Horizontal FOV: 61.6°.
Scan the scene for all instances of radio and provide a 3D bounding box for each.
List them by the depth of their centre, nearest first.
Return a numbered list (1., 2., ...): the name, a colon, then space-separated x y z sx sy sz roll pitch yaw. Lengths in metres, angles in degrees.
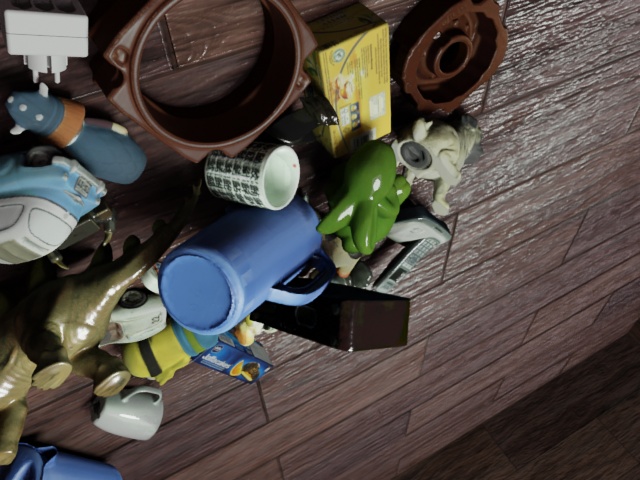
1. radio: 0.007 0.103 0.795 0.131 0.230 0.073 3 91 -44

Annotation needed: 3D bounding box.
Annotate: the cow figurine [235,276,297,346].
1. cow figurine: -0.097 0.113 0.946 0.098 0.068 0.167 -13 139 -39

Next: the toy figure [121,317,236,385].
1. toy figure: -0.231 0.156 0.868 0.180 0.082 0.089 -28 124 0

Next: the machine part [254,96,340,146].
1. machine part: -0.028 -0.144 0.684 0.084 0.039 0.139 -7 177 -28

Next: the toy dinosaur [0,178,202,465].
1. toy dinosaur: -0.311 0.101 0.635 0.471 0.199 0.105 -34 143 -3

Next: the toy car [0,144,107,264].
1. toy car: -0.305 -0.027 0.545 0.162 0.103 0.109 -8 155 8

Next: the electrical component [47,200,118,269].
1. electrical component: -0.290 -0.017 0.625 0.102 0.078 0.045 -35 152 -11

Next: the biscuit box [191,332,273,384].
1. biscuit box: -0.166 0.208 0.996 0.063 0.059 0.202 -39 144 4

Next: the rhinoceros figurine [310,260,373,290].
1. rhinoceros figurine: 0.018 0.111 1.029 0.190 0.073 0.112 -40 143 5

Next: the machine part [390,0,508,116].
1. machine part: 0.179 -0.264 0.757 0.179 0.056 0.179 -21 142 -18

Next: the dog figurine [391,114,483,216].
1. dog figurine: 0.192 -0.159 0.833 0.190 0.121 0.172 -54 161 -27

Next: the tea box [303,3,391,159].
1. tea box: 0.034 -0.201 0.696 0.098 0.068 0.169 -27 142 -14

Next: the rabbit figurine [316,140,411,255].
1. rabbit figurine: 0.053 -0.064 0.744 0.170 0.121 0.159 93 22 -64

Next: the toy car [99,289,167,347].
1. toy car: -0.324 0.128 0.778 0.202 0.056 0.073 -16 140 -27

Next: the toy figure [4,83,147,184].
1. toy figure: -0.256 -0.110 0.565 0.154 0.058 0.064 35 68 -49

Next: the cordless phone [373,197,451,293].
1. cordless phone: 0.143 0.016 0.998 0.184 0.089 0.146 -51 142 10

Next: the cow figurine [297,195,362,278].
1. cow figurine: -0.002 -0.003 0.877 0.195 0.086 0.127 7 132 -41

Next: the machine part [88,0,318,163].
1. machine part: -0.117 -0.193 0.565 0.201 0.087 0.200 -43 144 7

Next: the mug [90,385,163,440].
1. mug: -0.335 0.294 0.937 0.107 0.081 0.109 26 118 -41
